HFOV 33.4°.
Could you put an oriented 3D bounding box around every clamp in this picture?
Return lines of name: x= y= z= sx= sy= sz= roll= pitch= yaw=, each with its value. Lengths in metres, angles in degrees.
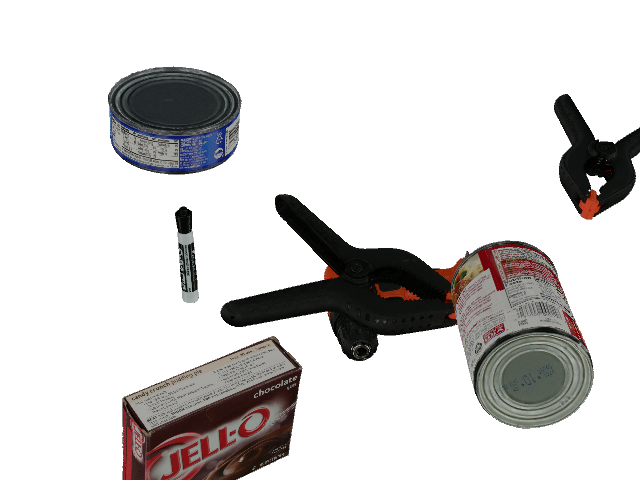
clamp: x=0.023 y=0.043 z=0.960 sx=0.210 sy=0.036 sz=0.164 roll=20 pitch=48 yaw=13
clamp: x=0.290 y=-0.094 z=1.139 sx=0.120 sy=0.039 sz=0.171 roll=18 pitch=47 yaw=19

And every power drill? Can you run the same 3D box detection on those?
power drill: x=0.100 y=0.070 z=1.187 sx=0.187 sy=0.057 sz=0.184 roll=-3 pitch=28 yaw=-5

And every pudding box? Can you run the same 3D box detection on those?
pudding box: x=-0.070 y=0.119 z=0.680 sx=0.113 sy=0.090 sz=0.039 roll=-22 pitch=50 yaw=-30

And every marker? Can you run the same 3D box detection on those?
marker: x=-0.150 y=0.016 z=1.195 sx=0.020 sy=0.121 sz=0.020 roll=0 pitch=33 yaw=0

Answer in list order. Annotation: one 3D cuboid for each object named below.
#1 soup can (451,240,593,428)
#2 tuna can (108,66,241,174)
soup can: x=0.117 y=0.053 z=0.627 sx=0.068 sy=0.068 sz=0.102 roll=0 pitch=28 yaw=-1
tuna can: x=-0.095 y=-0.079 z=0.699 sx=0.086 sy=0.034 sz=0.086 roll=4 pitch=36 yaw=-3
